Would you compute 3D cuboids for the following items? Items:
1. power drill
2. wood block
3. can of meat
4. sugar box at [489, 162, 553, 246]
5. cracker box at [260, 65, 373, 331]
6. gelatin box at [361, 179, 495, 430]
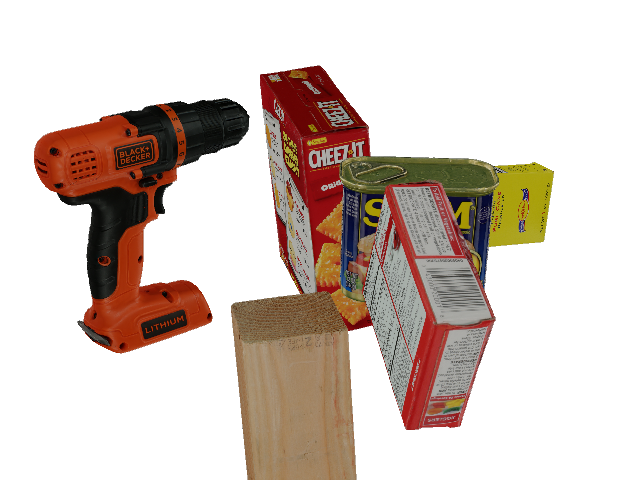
[{"bbox_3d":[-0.133,-0.016,0.859,0.184,0.188,0.057,-17,25,-33],"label":"power drill"},{"bbox_3d":[-0.022,0.159,0.933,0.090,0.206,0.091,-7,20,-9],"label":"wood block"},{"bbox_3d":[0.062,-0.006,0.703,0.102,0.084,0.057,2,24,0],"label":"can of meat"},{"bbox_3d":[0.186,-0.039,1.254,0.176,0.093,0.048,-6,21,-26],"label":"sugar box"},{"bbox_3d":[0.001,-0.041,1.037,0.072,0.214,0.164,-12,31,-12],"label":"cracker box"},{"bbox_3d":[0.047,0.028,0.482,0.030,0.073,0.089,-3,45,-12],"label":"gelatin box"}]
